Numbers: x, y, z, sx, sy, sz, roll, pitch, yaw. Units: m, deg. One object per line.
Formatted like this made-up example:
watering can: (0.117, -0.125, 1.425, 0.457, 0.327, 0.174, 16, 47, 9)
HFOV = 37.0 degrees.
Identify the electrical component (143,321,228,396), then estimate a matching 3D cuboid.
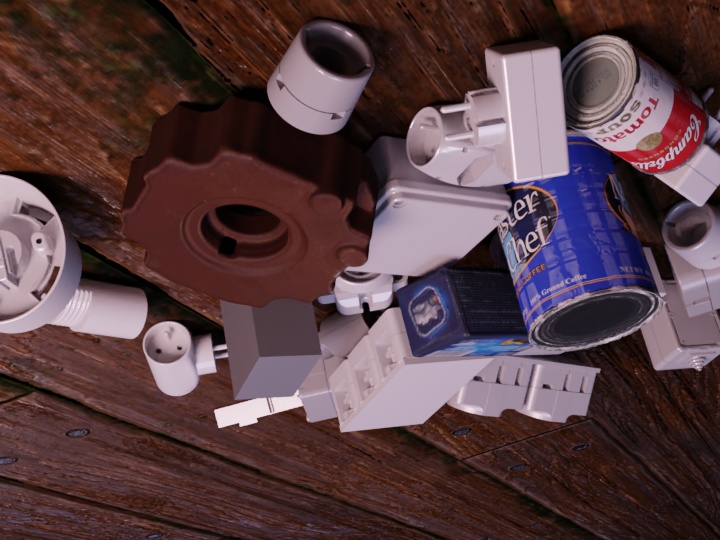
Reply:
electrical component: (-0.156, 0.080, 0.997, 0.079, 0.043, 0.077, -9, 153, -6)

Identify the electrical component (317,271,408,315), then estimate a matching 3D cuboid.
electrical component: (0.000, 0.000, 0.894, 0.078, 0.058, 0.057, -10, 156, -3)

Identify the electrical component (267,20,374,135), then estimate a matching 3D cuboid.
electrical component: (-0.023, -0.119, 0.658, 0.055, 0.055, 0.047, 3, 146, -27)

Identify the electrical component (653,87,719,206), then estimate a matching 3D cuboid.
electrical component: (0.246, -0.100, 0.803, 0.047, 0.065, 0.076, 21, 109, -47)

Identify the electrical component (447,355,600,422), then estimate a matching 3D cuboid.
electrical component: (0.139, 0.108, 1.099, 0.186, 0.060, 0.105, 11, -176, -38)

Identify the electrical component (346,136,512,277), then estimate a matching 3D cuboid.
electrical component: (0.040, -0.046, 0.822, 0.109, 0.056, 0.108, 5, 148, -30)

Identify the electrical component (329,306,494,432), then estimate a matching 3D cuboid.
electrical component: (0.041, 0.086, 0.973, 0.089, 0.061, 0.150, -2, 151, -26)

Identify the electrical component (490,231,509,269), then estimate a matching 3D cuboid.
electrical component: (0.137, -0.008, 0.955, 0.044, 0.044, 0.065, -12, 158, 0)

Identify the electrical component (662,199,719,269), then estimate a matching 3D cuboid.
electrical component: (0.303, -0.033, 0.960, 0.055, 0.055, 0.047, -31, 144, 32)

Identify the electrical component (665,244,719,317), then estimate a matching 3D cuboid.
electrical component: (0.336, 0.002, 1.041, 0.059, 0.053, 0.095, -19, 152, 14)

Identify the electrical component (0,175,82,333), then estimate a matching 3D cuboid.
electrical component: (-0.243, -0.008, 0.737, 0.099, 0.099, 0.064, -14, 159, 3)

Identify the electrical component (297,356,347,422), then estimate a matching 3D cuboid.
electrical component: (-0.032, 0.110, 1.088, 0.061, 0.061, 0.096, -12, 153, 0)

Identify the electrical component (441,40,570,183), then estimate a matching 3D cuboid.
electrical component: (0.090, -0.101, 0.700, 0.076, 0.047, 0.083, -10, 108, -4)

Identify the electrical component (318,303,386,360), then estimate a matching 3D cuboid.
electrical component: (-0.016, 0.060, 1.017, 0.081, 0.043, 0.043, -30, 148, 31)

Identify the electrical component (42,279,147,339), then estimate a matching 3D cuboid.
electrical component: (-0.219, 0.030, 0.874, 0.081, 0.043, 0.043, 12, 144, -39)

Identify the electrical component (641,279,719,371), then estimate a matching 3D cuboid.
electrical component: (0.331, 0.063, 1.110, 0.062, 0.096, 0.061, -2, 152, -18)

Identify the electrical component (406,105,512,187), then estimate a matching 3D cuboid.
electrical component: (0.085, -0.098, 0.755, 0.077, 0.043, 0.079, 7, 144, -32)

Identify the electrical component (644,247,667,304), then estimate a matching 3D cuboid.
electrical component: (0.232, 0.010, 1.005, 0.096, 0.061, 0.061, 9, 147, -35)
